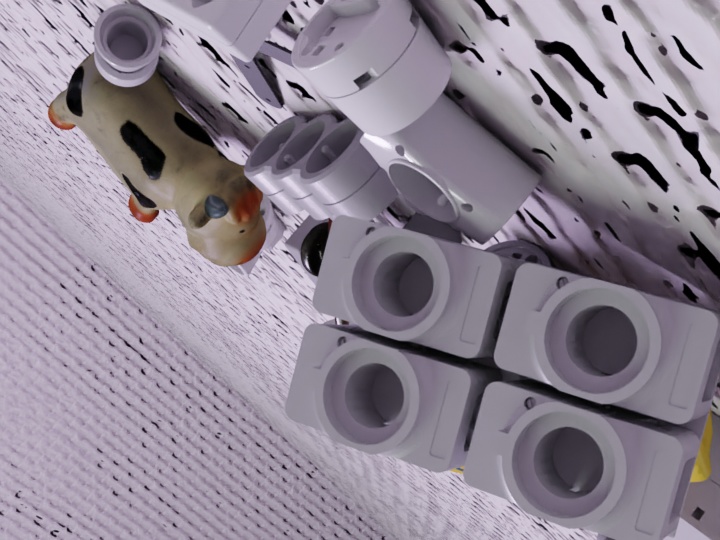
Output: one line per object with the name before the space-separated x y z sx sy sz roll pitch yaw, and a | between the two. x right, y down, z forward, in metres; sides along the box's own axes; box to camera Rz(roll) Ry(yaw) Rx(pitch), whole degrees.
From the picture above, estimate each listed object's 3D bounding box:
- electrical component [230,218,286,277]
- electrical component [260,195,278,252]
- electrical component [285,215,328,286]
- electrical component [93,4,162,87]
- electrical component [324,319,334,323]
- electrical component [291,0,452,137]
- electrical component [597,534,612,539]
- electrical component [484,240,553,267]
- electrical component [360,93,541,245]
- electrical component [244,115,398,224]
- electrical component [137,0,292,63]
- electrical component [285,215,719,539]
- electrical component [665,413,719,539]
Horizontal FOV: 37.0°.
electrical component | -0.099 -0.028 0.956 0.045 0.055 0.045 38 167 11
electrical component | -0.098 -0.043 0.909 0.055 0.055 0.047 36 170 16
electrical component | 0.000 0.000 0.792 0.076 0.047 0.083 26 160 43
electrical component | -0.161 -0.153 0.740 0.045 0.045 0.055 42 167 -7
electrical component | -0.011 0.057 0.842 0.040 0.040 0.078 38 -172 9
electrical component | 0.006 -0.091 0.463 0.047 0.055 0.055 44 167 -31
electrical component | 0.232 0.214 0.835 0.059 0.053 0.095 44 166 -15
electrical component | 0.088 0.019 0.598 0.055 0.055 0.047 28 166 42
electrical component | 0.039 -0.049 0.526 0.077 0.044 0.079 40 164 -1
electrical component | -0.011 -0.050 0.646 0.074 0.052 0.138 44 167 -25
electrical component | -0.070 -0.138 0.540 0.083 0.047 0.076 33 179 30
electrical component | 0.064 0.046 0.504 0.186 0.105 0.060 16 -177 26
electrical component | 0.149 0.095 0.663 0.186 0.060 0.105 36 166 17
